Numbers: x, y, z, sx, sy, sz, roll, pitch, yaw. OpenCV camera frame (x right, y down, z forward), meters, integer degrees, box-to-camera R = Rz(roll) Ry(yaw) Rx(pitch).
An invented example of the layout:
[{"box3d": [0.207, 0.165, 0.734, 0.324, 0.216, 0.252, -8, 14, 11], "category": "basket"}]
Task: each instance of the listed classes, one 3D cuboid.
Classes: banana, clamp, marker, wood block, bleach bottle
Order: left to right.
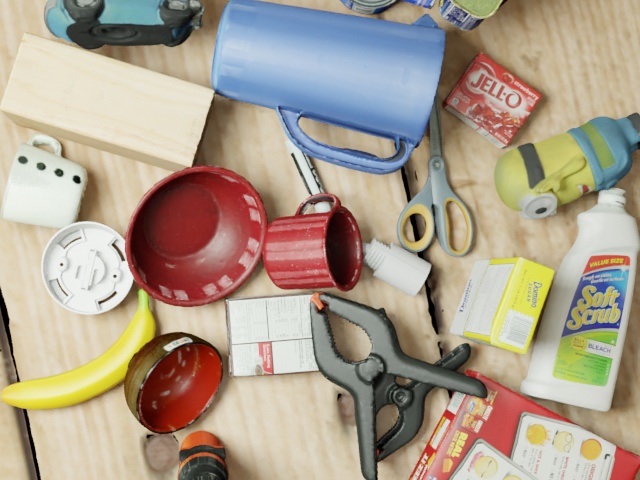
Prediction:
[{"box3d": [-0.251, 0.137, 1.171, 0.197, 0.037, 0.069, -36, 80, -6], "category": "banana"}, {"box3d": [-0.225, -0.144, 1.155, 0.206, 0.091, 0.090, 17, 86, -4], "category": "wood block"}, {"box3d": [-0.007, -0.060, 1.208, 0.020, 0.020, 0.121, -24, 90, -6], "category": "marker"}, {"box3d": [0.068, 0.136, 1.153, 0.164, 0.036, 0.210, -33, 86, 6], "category": "clamp"}, {"box3d": [0.081, 0.163, 1.199, 0.120, 0.039, 0.171, 31, 85, -2], "category": "clamp"}, {"box3d": [0.303, 0.062, 1.213, 0.102, 0.068, 0.251, 13, 84, -6], "category": "bleach bottle"}]

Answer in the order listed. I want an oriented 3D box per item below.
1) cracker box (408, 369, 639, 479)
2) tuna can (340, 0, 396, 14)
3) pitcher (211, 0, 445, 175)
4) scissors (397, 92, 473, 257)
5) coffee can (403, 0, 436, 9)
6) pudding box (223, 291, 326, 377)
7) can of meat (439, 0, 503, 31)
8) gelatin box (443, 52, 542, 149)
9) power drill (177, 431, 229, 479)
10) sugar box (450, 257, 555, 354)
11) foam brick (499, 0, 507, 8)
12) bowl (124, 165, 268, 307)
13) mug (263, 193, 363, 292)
[{"box3d": [0.223, 0.265, 1.193, 0.213, 0.072, 0.164, 28, 87, -5], "category": "cracker box"}, {"box3d": [0.056, -0.302, 1.216, 0.086, 0.034, 0.086, 0, 88, -5], "category": "tuna can"}, {"box3d": [0.007, -0.178, 1.161, 0.243, 0.149, 0.145, 11, 126, -2], "category": "pitcher"}, {"box3d": [0.117, -0.073, 1.222, 0.096, 0.016, 0.202, -17, 90, -6], "category": "scissors"}, {"box3d": [0.068, -0.318, 1.147, 0.140, 0.103, 0.103, 16, 86, -5], "category": "coffee can"}, {"box3d": [-0.048, 0.105, 1.189, 0.113, 0.039, 0.090, -4, 87, -8], "category": "pudding box"}, {"box3d": [0.171, -0.276, 1.123, 0.057, 0.084, 0.102, 31, 89, -2], "category": "can of meat"}, {"box3d": [0.197, -0.160, 1.226, 0.089, 0.030, 0.073, 36, 85, -4], "category": "gelatin box"}, {"box3d": [-0.120, 0.309, 1.112, 0.057, 0.184, 0.188, 0, 97, -6], "category": "power drill"}, {"box3d": [0.192, 0.068, 1.144, 0.048, 0.176, 0.093, 21, 87, -3], "category": "sugar box"}, {"box3d": [0.182, -0.291, 1.206, 0.053, 0.078, 0.051, -2, 90, -6], "category": "foam brick"}, {"box3d": [-0.140, -0.011, 1.156, 0.161, 0.055, 0.162, -11, 116, -23], "category": "bowl"}, {"box3d": [-0.008, 0.001, 1.166, 0.082, 0.093, 0.117, -5, 64, 28], "category": "mug"}]
